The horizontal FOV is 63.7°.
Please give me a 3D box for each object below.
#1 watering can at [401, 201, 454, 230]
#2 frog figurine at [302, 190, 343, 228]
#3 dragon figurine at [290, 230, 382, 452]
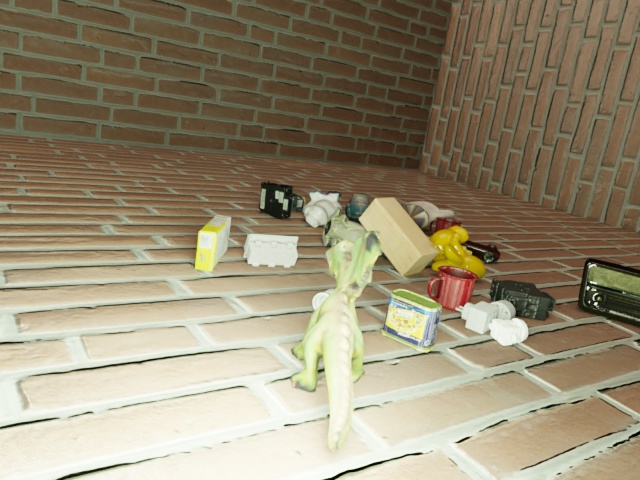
[{"bbox_3d":[0.333,-0.096,1.980,0.347,0.103,0.226,4,9,31],"label":"watering can"},{"bbox_3d":[0.005,-0.090,1.791,0.137,0.120,0.163,17,49,-3],"label":"frog figurine"},{"bbox_3d":[0.040,0.100,0.783,0.122,0.241,0.414,12,12,-8],"label":"dragon figurine"}]
